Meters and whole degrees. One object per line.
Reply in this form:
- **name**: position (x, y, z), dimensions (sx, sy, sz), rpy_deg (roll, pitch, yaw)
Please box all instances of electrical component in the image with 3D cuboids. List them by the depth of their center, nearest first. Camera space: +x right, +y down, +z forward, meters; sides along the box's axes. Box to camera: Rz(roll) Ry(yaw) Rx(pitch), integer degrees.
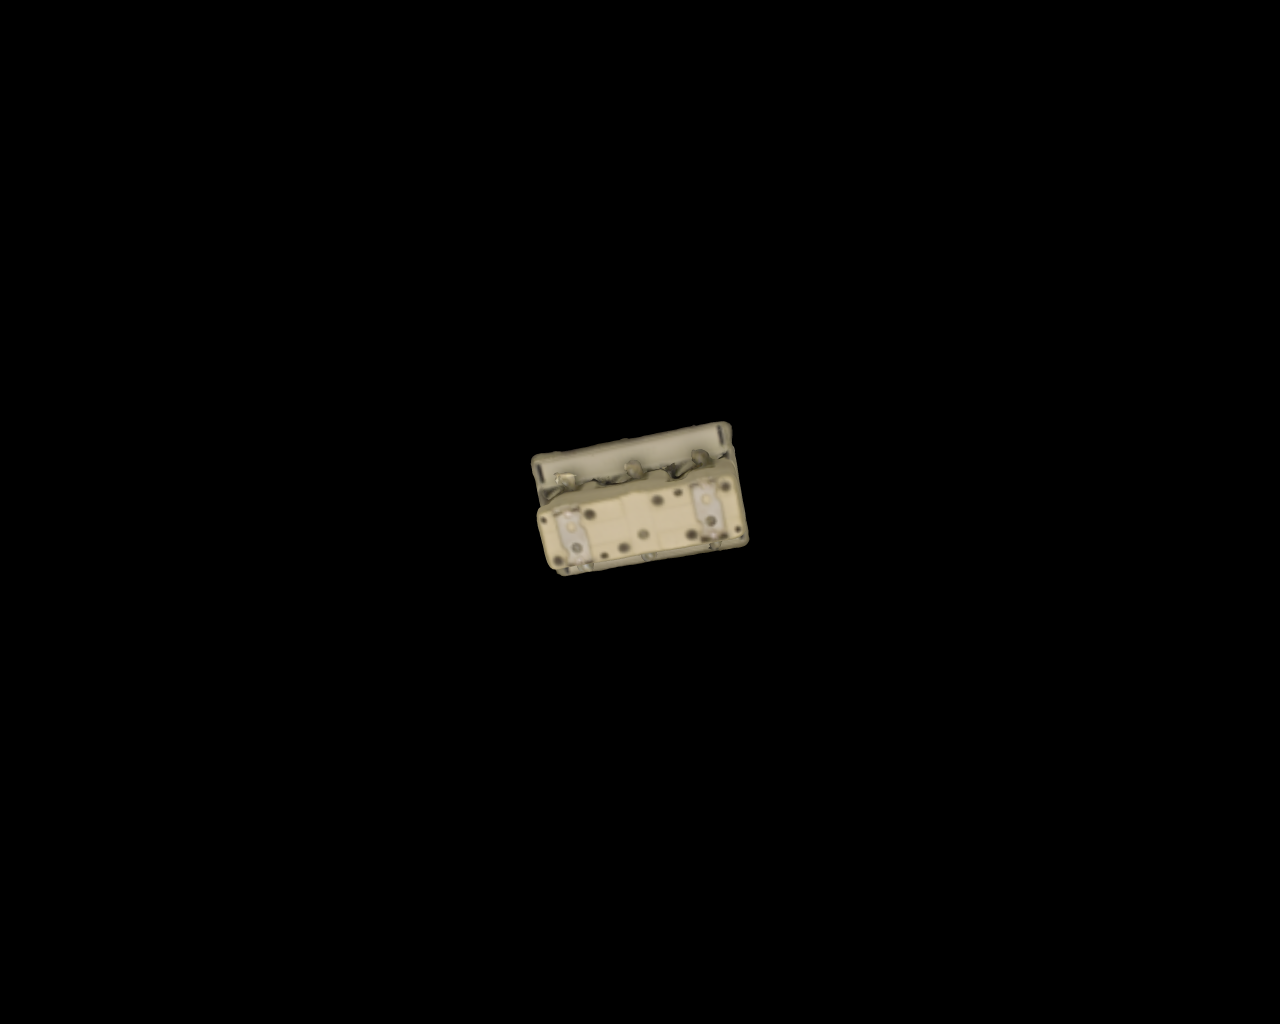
- **electrical component**: position (0.001, -0.003, 0.650), dimensions (0.121, 0.078, 0.063), rpy_deg (-10, 20, 3)
